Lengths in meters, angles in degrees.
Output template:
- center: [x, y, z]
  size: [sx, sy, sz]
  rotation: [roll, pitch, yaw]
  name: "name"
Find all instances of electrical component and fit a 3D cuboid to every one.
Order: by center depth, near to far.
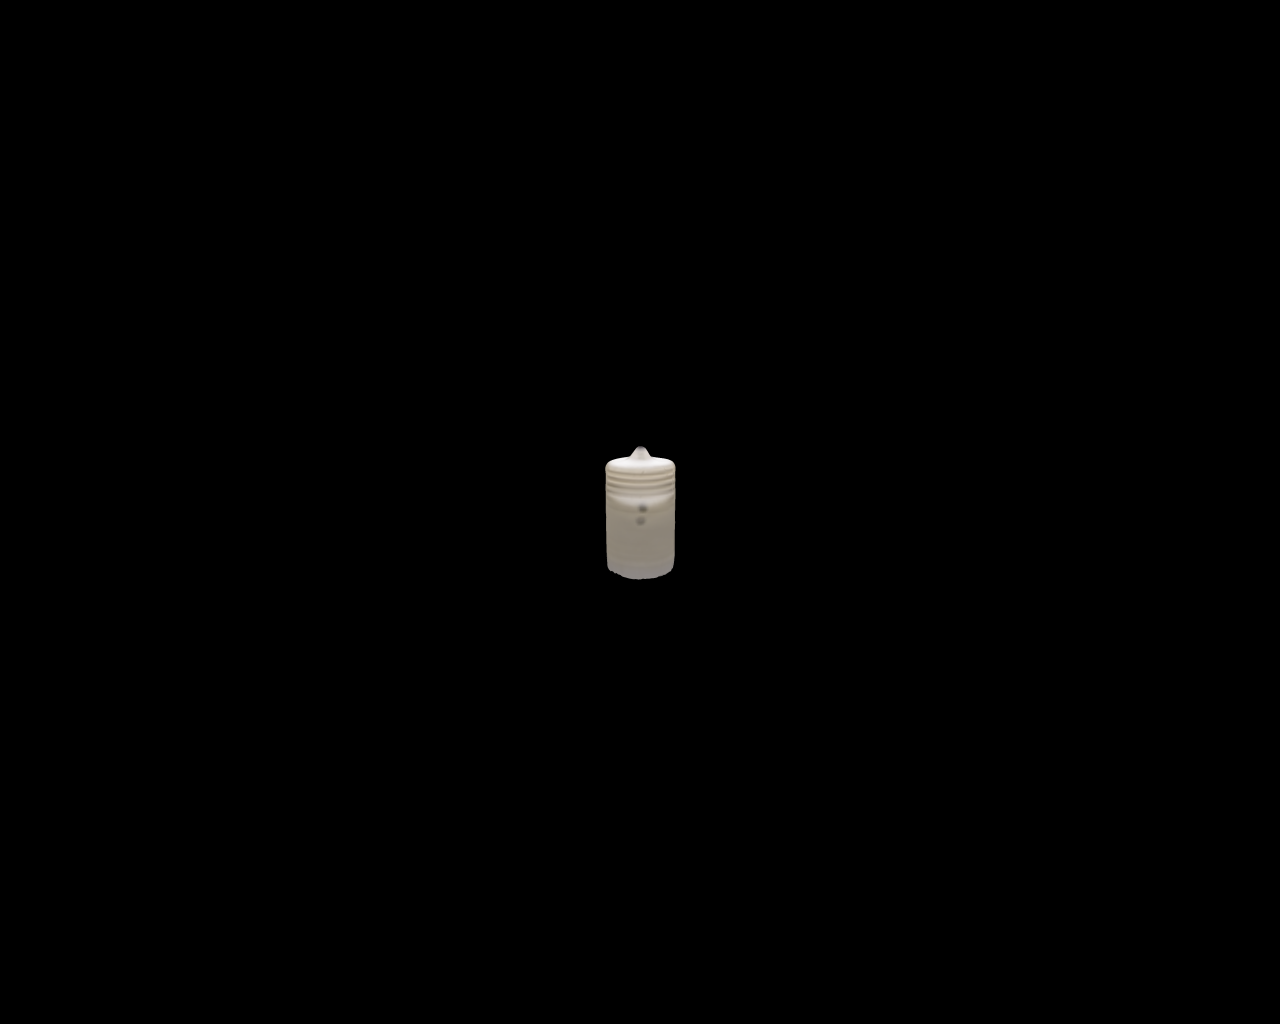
- center: [0.001, -0.003, 0.650]
  size: [0.043, 0.080, 0.043]
  rotation: [0, 20, 0]
  name: "electrical component"
